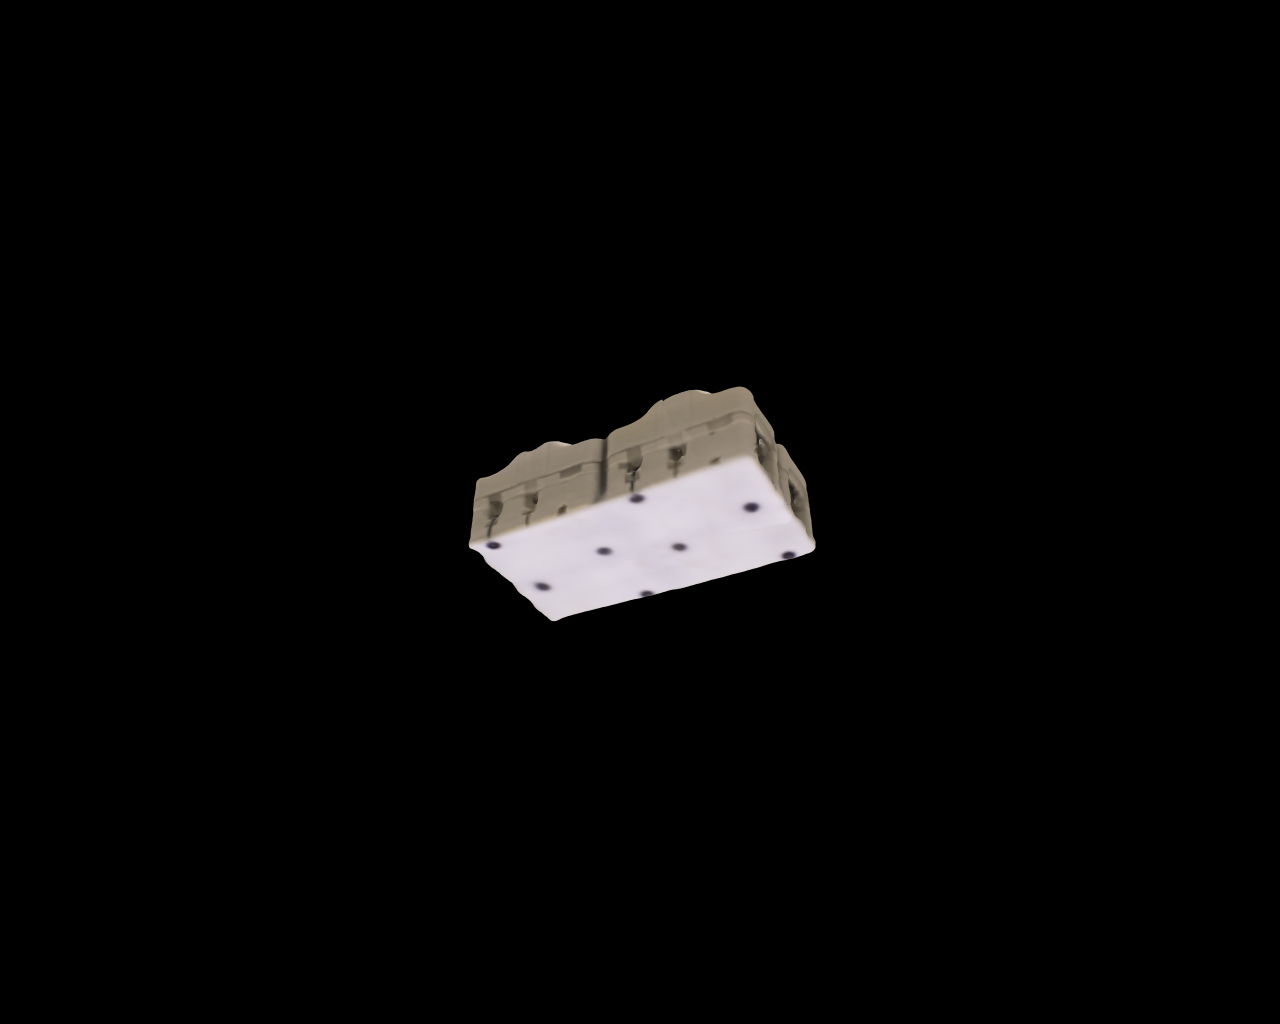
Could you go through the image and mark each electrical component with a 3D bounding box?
[{"bbox_3d":[0.001,-0.003,0.650,0.186,0.060,0.105,-17,-40,22],"label":"electrical component"}]
